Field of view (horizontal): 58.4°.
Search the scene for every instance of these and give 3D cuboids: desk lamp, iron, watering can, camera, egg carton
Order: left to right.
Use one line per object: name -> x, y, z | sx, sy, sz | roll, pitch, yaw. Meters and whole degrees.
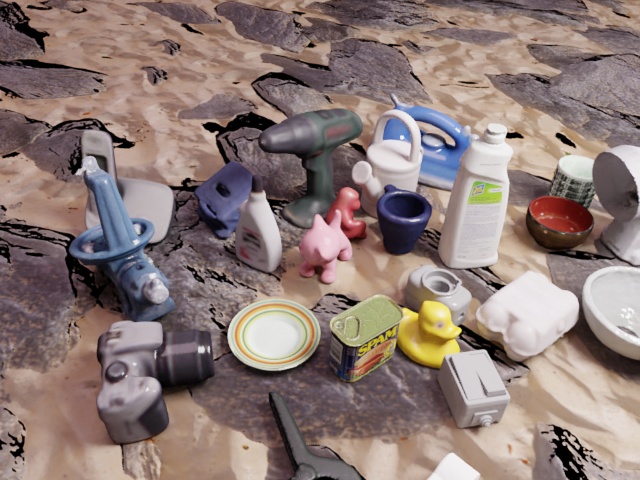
camera -> -0.203, 0.159, 0.719 | 0.137, 0.101, 0.143 | -6, 41, -12
watering can -> 0.128, -0.136, 1.023 | 0.100, 0.194, 0.173 | 17, 42, 16
iron -> 0.233, -0.195, 1.142 | 0.257, 0.141, 0.119 | 24, 44, 23
egg carton -> 0.307, 0.111, 0.843 | 0.151, 0.069, 0.107 | -27, 49, -32
desk lamp -> 0.552, -0.069, 0.964 | 0.203, 0.214, 0.117 | -8, 41, -14

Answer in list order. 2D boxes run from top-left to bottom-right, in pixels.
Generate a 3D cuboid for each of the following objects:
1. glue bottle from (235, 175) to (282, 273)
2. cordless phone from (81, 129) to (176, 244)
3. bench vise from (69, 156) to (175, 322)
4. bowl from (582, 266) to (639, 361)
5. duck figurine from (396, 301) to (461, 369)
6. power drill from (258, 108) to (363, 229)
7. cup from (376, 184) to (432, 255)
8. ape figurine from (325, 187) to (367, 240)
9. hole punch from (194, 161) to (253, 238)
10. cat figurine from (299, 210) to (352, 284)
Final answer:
glue bottle -> -0.098, -0.029, 0.894 | 0.078, 0.173, 0.037 | 21, 43, 19
cordless phone -> -0.316, -0.087, 0.935 | 0.147, 0.185, 0.094 | 6, 40, 2
bench vise -> -0.270, -0.002, 0.811 | 0.206, 0.220, 0.122 | 24, 44, 22
bowl -> 0.461, 0.119, 0.841 | 0.167, 0.075, 0.167 | 2, 40, -2
duck figurine -> 0.153, 0.121, 0.805 | 0.104, 0.086, 0.078 | 32, 48, 29
power drill -> -0.016, -0.129, 0.992 | 0.075, 0.208, 0.230 | 31, 47, 28
cup -> 0.132, -0.032, 0.977 | 0.092, 0.095, 0.117 | -10, 42, -16
ape figurine -> 0.047, -0.049, 0.993 | 0.076, 0.092, 0.077 | -2, 40, -7
hole punch -> -0.162, -0.073, 1.004 | 0.101, 0.091, 0.108 | -24, 47, -29
cat figurine -> 0.008, 0.003, 0.908 | 0.067, 0.118, 0.128 | 17, 42, 15
